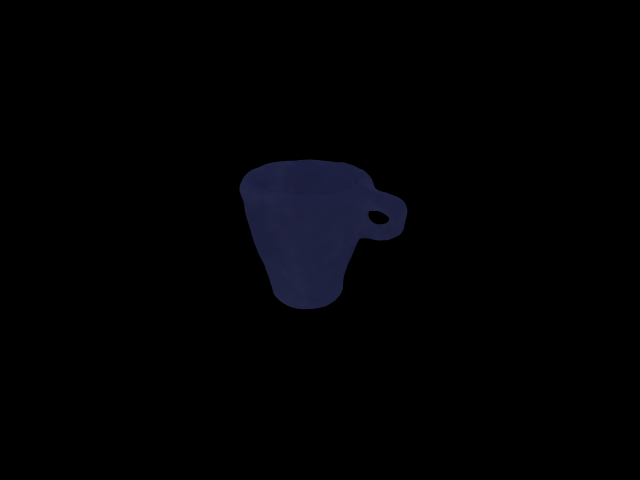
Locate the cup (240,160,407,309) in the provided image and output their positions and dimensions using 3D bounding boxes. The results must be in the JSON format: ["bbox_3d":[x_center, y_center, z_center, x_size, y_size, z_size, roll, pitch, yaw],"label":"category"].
[{"bbox_3d":[0.004,0.001,0.400,0.117,0.095,0.092,12,27,25],"label":"cup"}]
